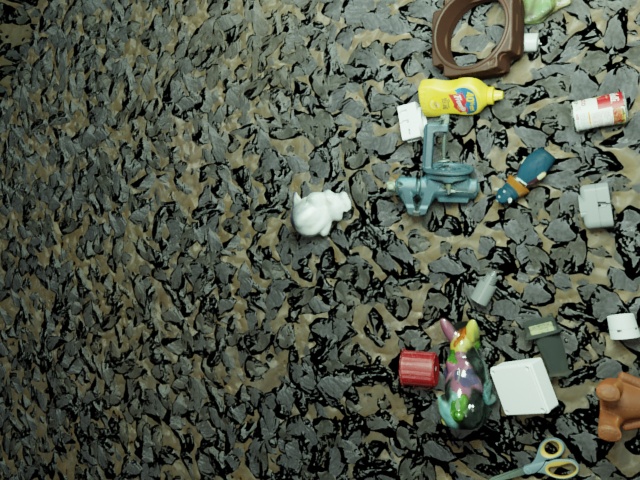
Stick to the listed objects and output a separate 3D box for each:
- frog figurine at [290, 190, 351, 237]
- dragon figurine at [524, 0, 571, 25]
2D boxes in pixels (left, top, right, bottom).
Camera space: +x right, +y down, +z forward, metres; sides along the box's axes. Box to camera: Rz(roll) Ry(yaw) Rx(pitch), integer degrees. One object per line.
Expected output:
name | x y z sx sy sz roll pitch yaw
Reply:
frog figurine | 0.004 -0.070 1.390 0.159 0.125 0.134 1 123 19
dragon figurine | 0.481 -0.619 1.172 0.411 0.123 0.241 11 102 37
